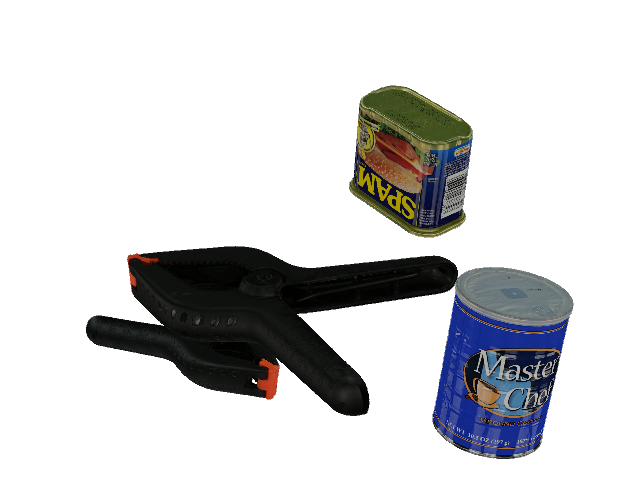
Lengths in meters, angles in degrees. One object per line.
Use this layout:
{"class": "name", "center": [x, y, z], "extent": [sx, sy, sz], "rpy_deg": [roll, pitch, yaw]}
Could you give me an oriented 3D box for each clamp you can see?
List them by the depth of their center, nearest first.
{"class": "clamp", "center": [-0.025, 0.035, 0.677], "extent": [0.210, 0.036, 0.164], "rpy_deg": [14, 30, 29]}
{"class": "clamp", "center": [-0.097, 0.082, 0.901], "extent": [0.172, 0.039, 0.120], "rpy_deg": [21, 34, 24]}

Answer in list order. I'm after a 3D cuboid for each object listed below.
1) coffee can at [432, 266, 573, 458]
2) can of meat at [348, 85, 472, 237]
{"class": "coffee can", "center": [0.161, 0.108, 0.957], "extent": [0.103, 0.140, 0.103], "rpy_deg": [6, 23, -3]}
{"class": "can of meat", "center": [0.072, -0.065, 0.848], "extent": [0.057, 0.084, 0.102], "rpy_deg": [-23, 43, -32]}
